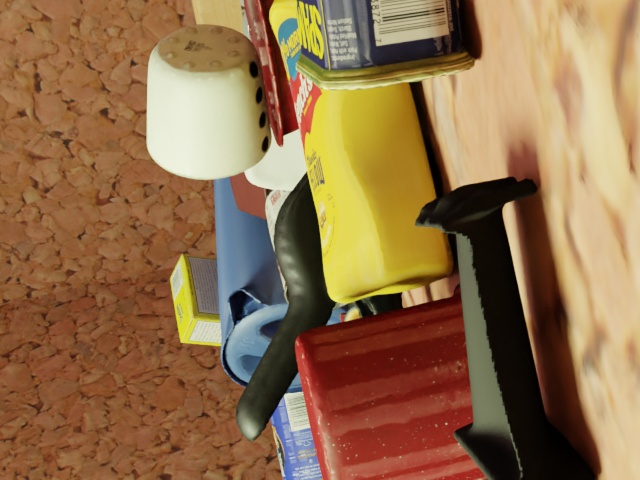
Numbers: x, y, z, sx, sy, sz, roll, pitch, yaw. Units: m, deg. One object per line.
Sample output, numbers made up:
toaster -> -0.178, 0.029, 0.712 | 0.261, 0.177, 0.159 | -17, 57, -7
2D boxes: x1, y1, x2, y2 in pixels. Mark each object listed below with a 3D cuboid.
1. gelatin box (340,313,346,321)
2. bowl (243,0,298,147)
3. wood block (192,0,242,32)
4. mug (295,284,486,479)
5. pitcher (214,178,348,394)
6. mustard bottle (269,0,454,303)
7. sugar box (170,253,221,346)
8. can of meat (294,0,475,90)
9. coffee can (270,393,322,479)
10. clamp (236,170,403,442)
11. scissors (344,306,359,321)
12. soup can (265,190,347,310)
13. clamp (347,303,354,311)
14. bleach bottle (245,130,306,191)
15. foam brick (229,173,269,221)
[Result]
gelatin box -> 0.040, 0.104, 0.838 | 0.089, 0.030, 0.073 | -114, 14, -67
bowl -> -0.019, -0.148, 0.735 | 0.162, 0.055, 0.162 | 168, 90, -86
wood block -> -0.083, -0.258, 1.021 | 0.206, 0.090, 0.090 | 87, 170, -63
mug -> 0.035, 0.071, 0.490 | 0.117, 0.081, 0.093 | -124, 22, -78
pitcher -> -0.034, 0.023, 1.042 | 0.149, 0.145, 0.243 | 100, 164, -45
mustard bottle -> 0.014, -0.068, 0.520 | 0.096, 0.058, 0.191 | 136, 122, -78
sugar box -> -0.061, 0.068, 1.104 | 0.048, 0.176, 0.093 | -60, 32, 36
can of meat -> 0.017, -0.106, 0.403 | 0.102, 0.057, 0.084 | -119, 20, -73
coffee can -> 0.003, 0.203, 1.115 | 0.103, 0.102, 0.140 | 104, 154, -80
clamp -> 0.023, 0.029, 0.580 | 0.039, 0.120, 0.171 | 173, 107, -67
scissors -> 0.048, 0.129, 0.627 | 0.096, 0.016, 0.202 | -61, 38, 41
soup can -> -0.006, 0.001, 0.901 | 0.068, 0.068, 0.102 | 83, 173, -52
clamp -> 0.039, 0.119, 0.724 | 0.165, 0.036, 0.210 | 109, 145, -55
bleach bottle -> -0.037, -0.134, 0.951 | 0.251, 0.068, 0.103 | -100, 17, -64
foam brick -> -0.036, -0.058, 0.976 | 0.053, 0.078, 0.051 | 22, 129, 46
